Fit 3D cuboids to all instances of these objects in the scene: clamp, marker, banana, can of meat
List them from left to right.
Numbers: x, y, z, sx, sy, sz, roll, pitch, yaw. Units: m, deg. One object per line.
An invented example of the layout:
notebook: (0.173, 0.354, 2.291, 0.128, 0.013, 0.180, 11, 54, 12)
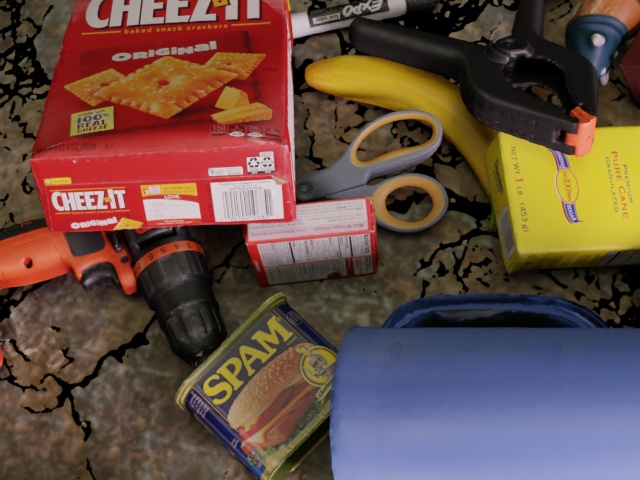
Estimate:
can of meat: (-0.030, 0.101, 0.707, 0.084, 0.057, 0.102, 42, 76, 17)
marker: (0.035, -0.180, 0.844, 0.121, 0.020, 0.020, -11, 66, 0)
banana: (0.079, -0.091, 0.791, 0.198, 0.037, 0.069, 40, 75, 19)
clamp: (0.139, -0.129, 0.759, 0.164, 0.036, 0.210, -23, 43, -19)

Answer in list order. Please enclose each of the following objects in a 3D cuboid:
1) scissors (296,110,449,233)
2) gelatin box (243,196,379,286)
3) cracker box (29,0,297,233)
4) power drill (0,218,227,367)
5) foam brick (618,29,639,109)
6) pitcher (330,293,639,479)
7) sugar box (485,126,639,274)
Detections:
scissors: (0.005, -0.024, 0.776, 0.202, 0.016, 0.096, -29, 87, 9)
gelatin box: (-0.005, 0.001, 0.738, 0.089, 0.073, 0.030, -7, 65, 2)
cracker box: (-0.101, -0.101, 0.748, 0.164, 0.072, 0.213, -3, 42, 0)
power drill: (-0.173, 0.034, 0.749, 0.187, 0.057, 0.184, -22, 62, -8)
foam brick: (0.267, -0.125, 0.765, 0.078, 0.053, 0.051, 14, 62, 46)
pitcher: (0.135, 0.103, 0.628, 0.243, 0.145, 0.149, -4, 87, 16)
sugar box: (0.209, -0.030, 0.732, 0.176, 0.048, 0.093, -4, 70, -5)
